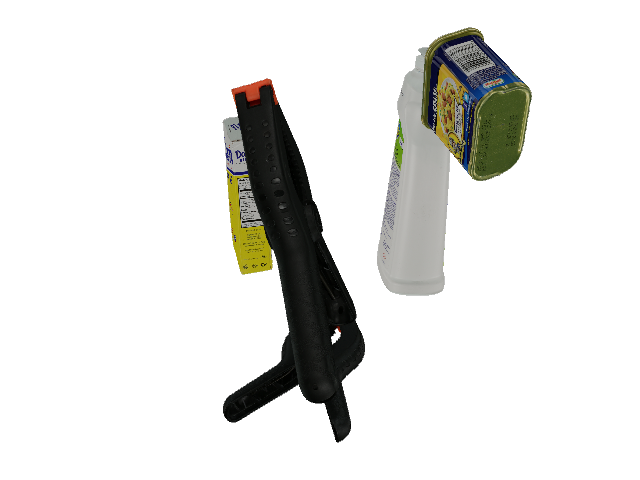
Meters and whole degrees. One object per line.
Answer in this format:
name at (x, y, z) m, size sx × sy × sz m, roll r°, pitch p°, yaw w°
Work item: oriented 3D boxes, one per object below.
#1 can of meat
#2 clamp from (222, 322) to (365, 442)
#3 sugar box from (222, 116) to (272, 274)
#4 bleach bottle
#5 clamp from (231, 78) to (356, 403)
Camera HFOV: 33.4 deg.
can of meat at (0.131, -0.114, 0.904) m, size 0.057 × 0.102 × 0.084 m, roll -19°, pitch 49°, yaw -16°
clamp at (0.001, 0.121, 0.988) m, size 0.120 × 0.039 × 0.171 m, roll 17°, pitch 45°, yaw 25°
sugar box at (-0.091, -0.057, 1.318) m, size 0.048 × 0.176 × 0.093 m, roll -9°, pitch 25°, yaw -9°
bleach bottle at (0.105, -0.074, 1.121) m, size 0.068 × 0.251 × 0.102 m, roll 0°, pitch 26°, yaw -8°
clamp at (-0.016, -0.007, 0.742) m, size 0.036 × 0.210 × 0.164 m, roll -15°, pitch 5°, yaw 9°
